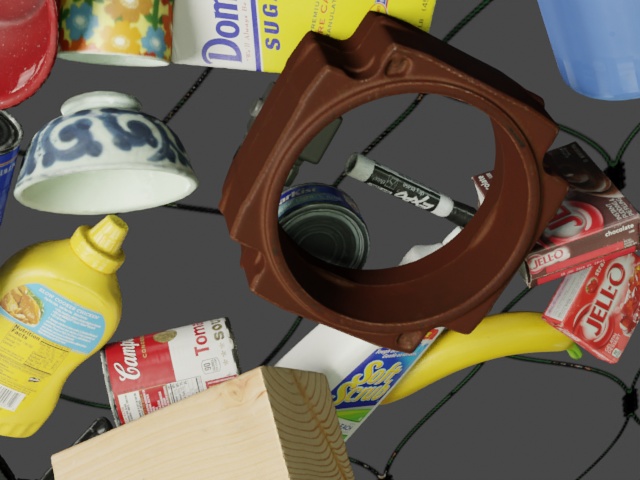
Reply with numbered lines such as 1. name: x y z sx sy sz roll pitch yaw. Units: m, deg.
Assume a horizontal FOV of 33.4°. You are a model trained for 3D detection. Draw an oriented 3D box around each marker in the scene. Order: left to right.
1. marker: 0.074 -0.037 0.829 0.121 0.020 0.020 23 112 -25

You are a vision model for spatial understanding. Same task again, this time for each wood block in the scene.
1. wood block: -0.090 0.172 0.798 0.206 0.091 0.090 -26 158 26

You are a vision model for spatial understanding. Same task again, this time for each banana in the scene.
1. banana: 0.137 0.097 0.911 0.197 0.037 0.069 -10 119 -8

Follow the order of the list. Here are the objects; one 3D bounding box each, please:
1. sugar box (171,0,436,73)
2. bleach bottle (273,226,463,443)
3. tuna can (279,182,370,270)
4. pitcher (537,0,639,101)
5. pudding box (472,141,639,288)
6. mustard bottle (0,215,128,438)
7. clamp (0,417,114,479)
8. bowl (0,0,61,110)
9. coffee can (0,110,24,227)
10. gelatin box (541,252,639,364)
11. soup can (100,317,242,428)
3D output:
1. sugar box: -0.013 -0.160 0.721 0.176 0.048 0.093 1 119 -16
2. bleach bottle: 0.033 0.086 0.858 0.251 0.068 0.102 -48 139 13
3. tuna can: -0.005 0.001 0.823 0.086 0.034 0.086 -6 121 -11
4. pitcher: 0.196 -0.215 0.687 0.145 0.149 0.242 -25 125 -1
5. pudding box: 0.177 -0.021 0.808 0.090 0.113 0.039 -18 125 -3
6. mustard bottle: -0.204 0.057 0.792 0.096 0.058 0.192 32 108 -27
7. clamp: -0.250 0.211 0.881 0.120 0.039 0.172 15 111 -21
8. bowl: -0.216 -0.160 0.642 0.162 0.055 0.162 13 129 16
9. coffee can: -0.262 -0.019 0.707 0.102 0.103 0.140 12 116 -20
10. gelatin box: 0.238 0.048 0.895 0.073 0.030 0.089 33 84 -27
11. soup can: -0.114 0.103 0.835 0.102 0.068 0.068 -12 121 -7
